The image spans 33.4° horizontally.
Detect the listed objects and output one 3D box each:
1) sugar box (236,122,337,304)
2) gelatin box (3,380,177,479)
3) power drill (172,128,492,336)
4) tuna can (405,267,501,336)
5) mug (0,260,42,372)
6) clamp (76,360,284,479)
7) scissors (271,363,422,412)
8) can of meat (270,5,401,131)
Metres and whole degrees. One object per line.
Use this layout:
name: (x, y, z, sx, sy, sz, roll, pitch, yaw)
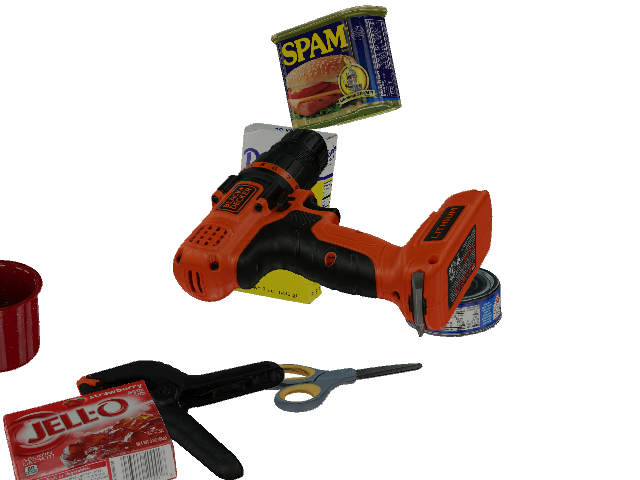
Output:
sugar box: (-0.039, -0.029, 1.112, 0.093, 0.176, 0.048, 9, 16, 15)
gelatin box: (-0.137, 0.120, 0.629, 0.089, 0.030, 0.073, -12, 26, -18)
power drill: (0.017, -0.012, 0.729, 0.188, 0.057, 0.184, 10, 41, 25)
tuna can: (0.117, 0.052, 0.947, 0.086, 0.034, 0.086, -4, 21, 1)
mug: (-0.325, 0.084, 1.057, 0.093, 0.081, 0.117, 8, 31, 4)
clamp: (-0.116, 0.131, 0.889, 0.172, 0.039, 0.120, 15, 36, 20)
scissors: (0.026, 0.163, 1.205, 0.201, 0.016, 0.096, 1, 24, -8)
can of meat: (0.014, -0.142, 0.901, 0.102, 0.084, 0.057, -11, 0, 37)
